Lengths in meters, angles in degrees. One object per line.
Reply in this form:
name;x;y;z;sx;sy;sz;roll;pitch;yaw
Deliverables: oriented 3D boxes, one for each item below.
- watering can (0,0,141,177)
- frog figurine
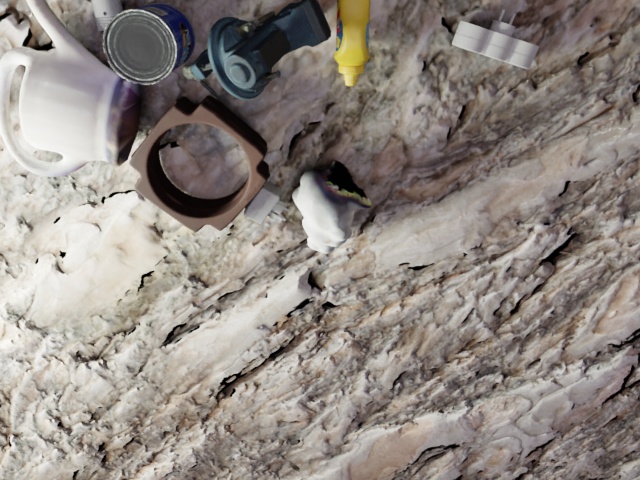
watering can;-0.395;-0.251;0.815;0.224;0.106;0.341;13;115;-10
frog figurine;0.003;-0.047;0.930;0.138;0.124;0.156;43;121;14
